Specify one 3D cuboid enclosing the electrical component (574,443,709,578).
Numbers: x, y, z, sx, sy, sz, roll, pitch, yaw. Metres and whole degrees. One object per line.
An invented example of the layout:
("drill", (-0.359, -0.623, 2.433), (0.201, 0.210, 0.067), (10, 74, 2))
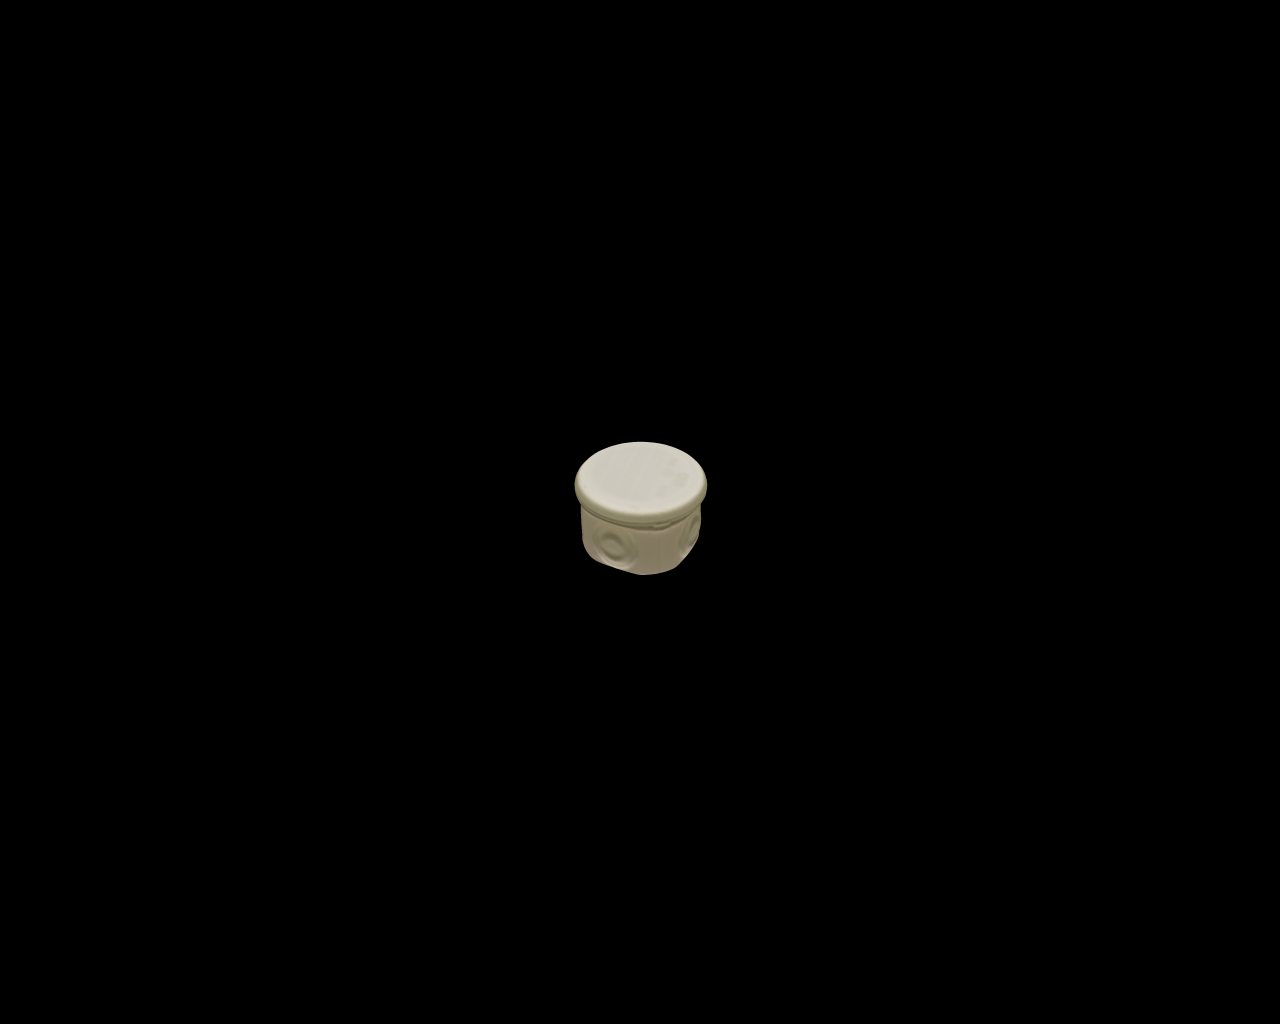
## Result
("electrical component", (0.001, -0.003, 0.650), (0.080, 0.050, 0.080), (0, 37, 0))
